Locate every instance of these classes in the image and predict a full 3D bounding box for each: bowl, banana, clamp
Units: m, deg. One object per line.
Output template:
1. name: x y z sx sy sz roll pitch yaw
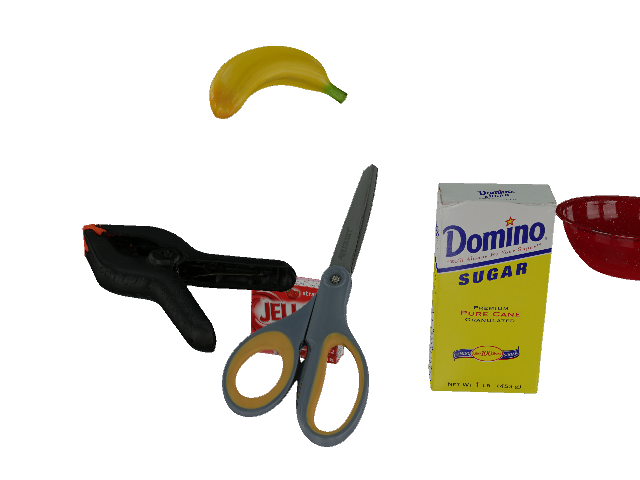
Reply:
1. bowl: 0.315 0.000 1.068 0.162 0.055 0.162 1 17 -1
2. banana: -0.048 -0.151 0.990 0.070 0.037 0.197 42 33 21
3. clamp: -0.107 0.023 0.825 0.172 0.039 0.120 28 31 30

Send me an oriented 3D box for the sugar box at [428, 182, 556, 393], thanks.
1. sugar box: 0.139 0.041 0.883 0.093 0.176 0.048 0 26 2

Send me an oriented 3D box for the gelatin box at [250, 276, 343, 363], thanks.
1. gelatin box: -0.022 0.073 1.007 0.089 0.073 0.030 7 17 15

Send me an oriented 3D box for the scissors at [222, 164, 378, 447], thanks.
1. scissors: -0.010 0.034 0.662 0.096 0.201 0.016 -3 -36 5
